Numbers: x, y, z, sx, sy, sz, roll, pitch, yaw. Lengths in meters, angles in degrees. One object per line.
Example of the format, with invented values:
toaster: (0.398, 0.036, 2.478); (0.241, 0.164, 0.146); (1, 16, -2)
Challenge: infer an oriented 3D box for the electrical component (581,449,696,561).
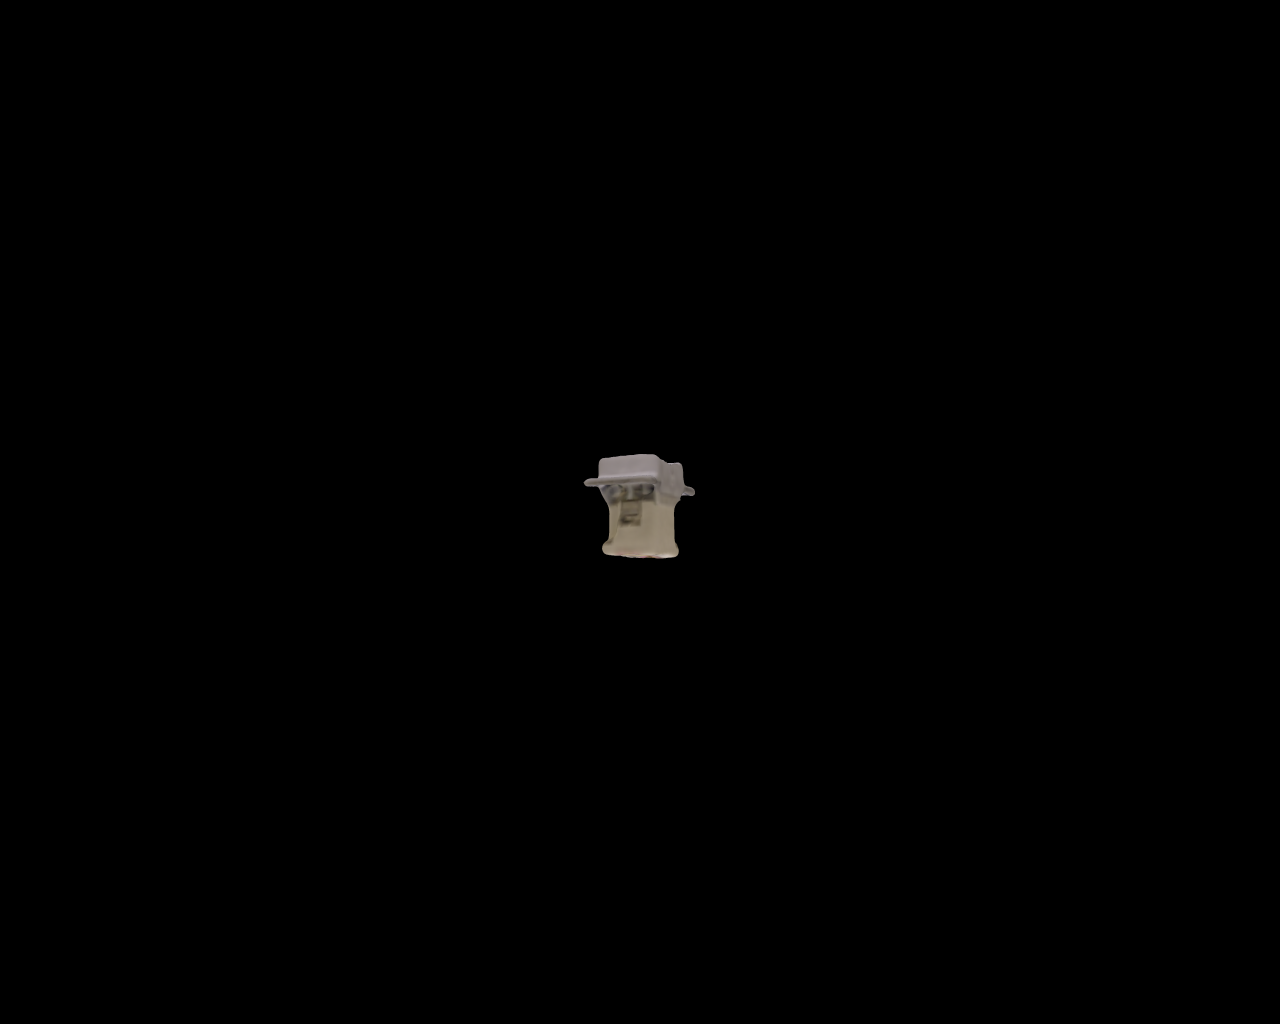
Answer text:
electrical component: (0.001, -0.003, 0.650); (0.042, 0.063, 0.081); (-2, -5, 24)
